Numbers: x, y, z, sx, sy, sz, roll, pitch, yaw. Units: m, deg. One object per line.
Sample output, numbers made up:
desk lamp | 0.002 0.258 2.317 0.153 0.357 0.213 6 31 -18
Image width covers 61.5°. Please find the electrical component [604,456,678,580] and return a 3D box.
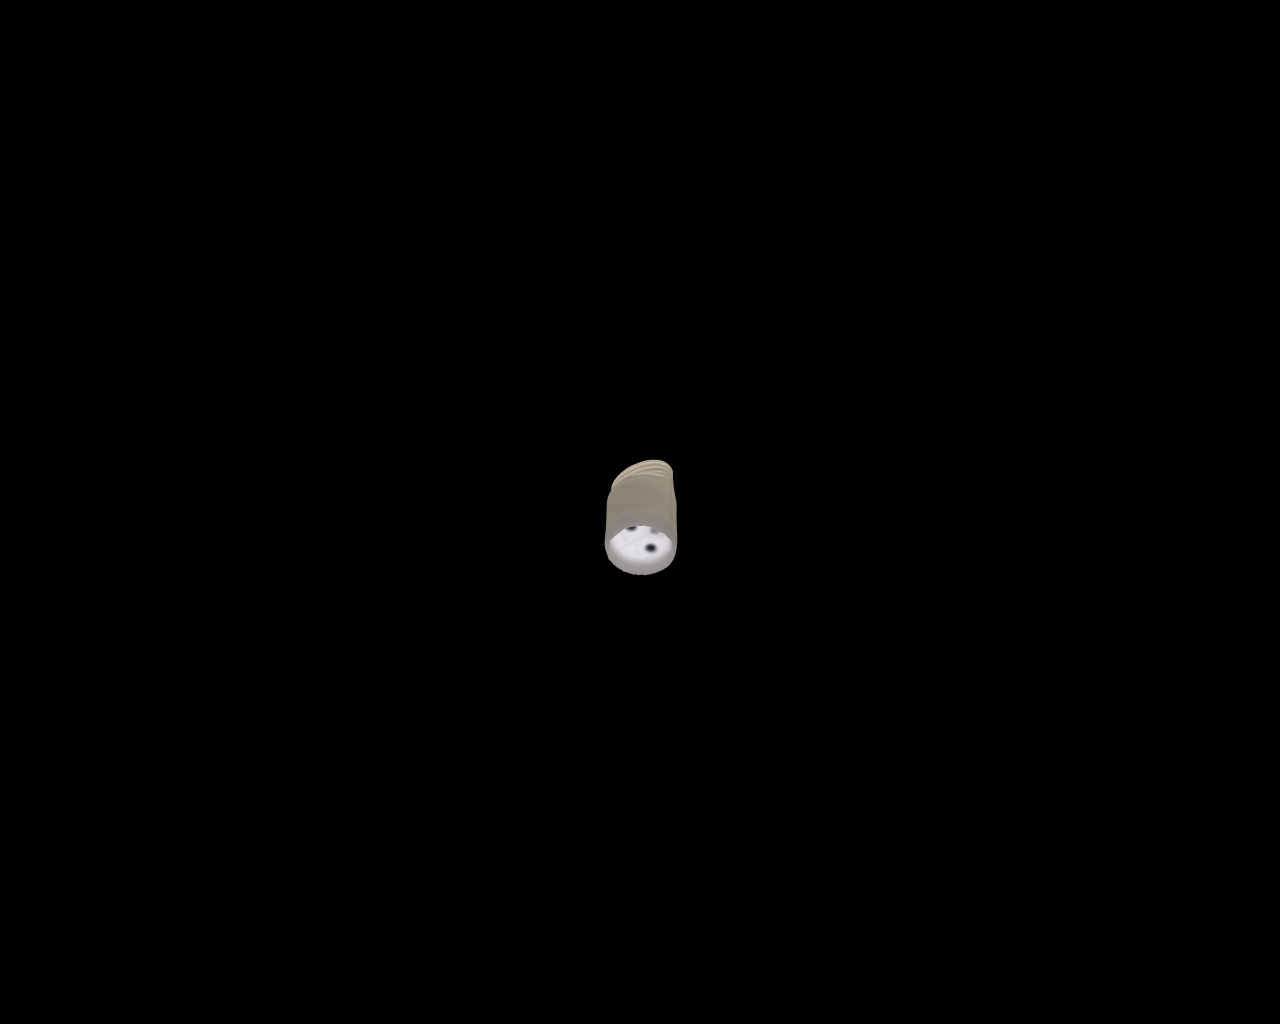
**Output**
electrical component | 0.001 -0.003 0.650 0.043 0.043 0.081 0 40 0
